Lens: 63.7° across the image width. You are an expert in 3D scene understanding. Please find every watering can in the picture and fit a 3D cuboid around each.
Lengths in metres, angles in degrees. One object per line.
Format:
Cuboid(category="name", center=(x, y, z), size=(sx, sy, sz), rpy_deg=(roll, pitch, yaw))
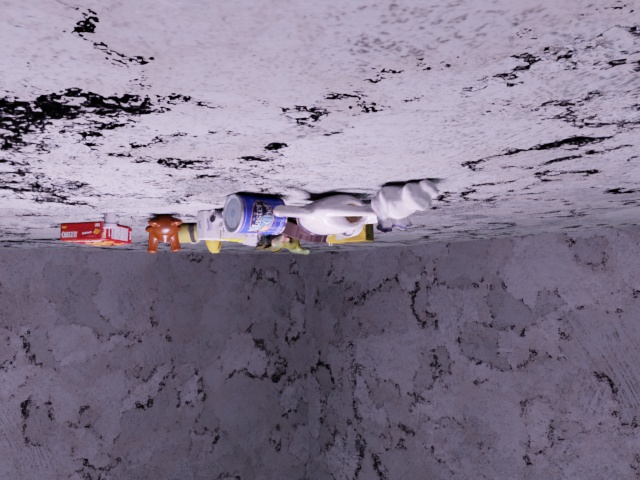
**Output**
Cuboid(category="watering can", center=(0.004, -0.070, 1.392), size=(0.348, 0.104, 0.223), rpy_deg=(0, 175, -27))

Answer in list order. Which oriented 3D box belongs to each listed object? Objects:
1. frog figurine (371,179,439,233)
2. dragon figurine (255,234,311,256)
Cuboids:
Cuboid(category="frog figurine", center=(0.206, -0.104, 1.266), size=(0.137, 0.125, 0.156), rpy_deg=(10, 134, -25))
Cuboid(category="dragon figurine", center=(-0.174, 0.017, 2.344), size=(0.243, 0.123, 0.407), rpy_deg=(-1, 173, -14))
